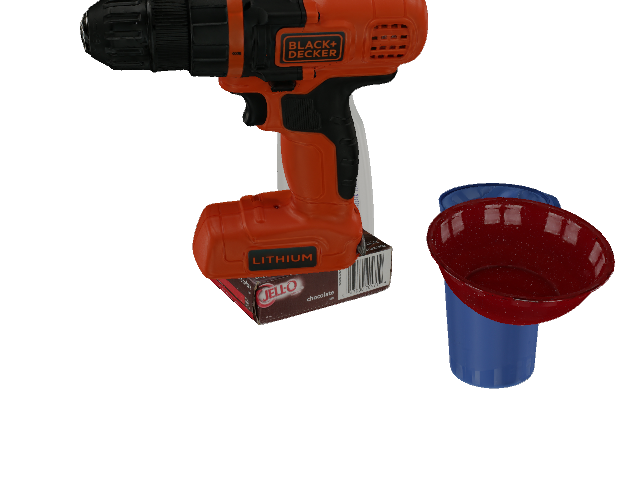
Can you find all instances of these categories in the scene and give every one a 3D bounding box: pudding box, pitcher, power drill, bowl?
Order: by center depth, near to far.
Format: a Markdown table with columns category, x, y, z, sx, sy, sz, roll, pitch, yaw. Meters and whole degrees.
| category | x | y | z | sx | sy | sz | roll | pitch | yaw |
| --- | --- | --- | --- | --- | --- | --- | --- | --- | --- |
| power drill | -0.037 | -0.062 | 0.611 | 0.184 | 0.188 | 0.057 | -3 | 43 | -8 |
| pudding box | -0.017 | 0.016 | 0.782 | 0.113 | 0.039 | 0.090 | -12 | 27 | -27 |
| bowl | 0.171 | 0.025 | 0.935 | 0.162 | 0.055 | 0.162 | 2 | 34 | -2 |
| pitcher | 0.225 | 0.054 | 1.339 | 0.149 | 0.243 | 0.145 | 1 | 21 | 11 |

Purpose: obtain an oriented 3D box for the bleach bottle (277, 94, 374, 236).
| category | x | y | z | sx | sy | sz | roll | pitch | yaw |
| --- | --- | --- | --- | --- | --- | --- | --- | --- | --- |
| bleach bottle | 0.009 | -0.082 | 1.041 | 0.102 | 0.251 | 0.068 | -6 | 29 | -12 |
